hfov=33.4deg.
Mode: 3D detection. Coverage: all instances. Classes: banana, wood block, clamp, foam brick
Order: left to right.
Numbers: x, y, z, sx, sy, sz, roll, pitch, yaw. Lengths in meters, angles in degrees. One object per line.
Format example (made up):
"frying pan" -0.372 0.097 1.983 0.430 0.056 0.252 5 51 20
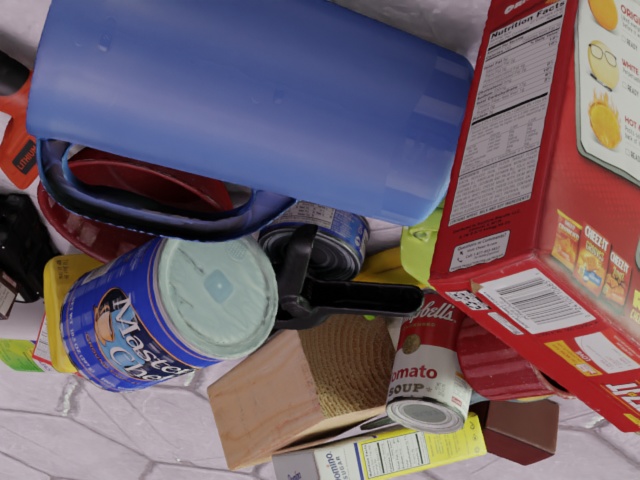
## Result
"wood block" -0.017 0.140 0.986 0.090 0.090 0.206 -9 162 -31
"clamp" -0.003 0.043 0.831 0.120 0.039 0.172 32 151 -18
"banana" 0.085 0.024 0.840 0.069 0.037 0.198 16 156 -40
"foam brick" 0.183 0.176 1.025 0.078 0.053 0.051 23 148 -12

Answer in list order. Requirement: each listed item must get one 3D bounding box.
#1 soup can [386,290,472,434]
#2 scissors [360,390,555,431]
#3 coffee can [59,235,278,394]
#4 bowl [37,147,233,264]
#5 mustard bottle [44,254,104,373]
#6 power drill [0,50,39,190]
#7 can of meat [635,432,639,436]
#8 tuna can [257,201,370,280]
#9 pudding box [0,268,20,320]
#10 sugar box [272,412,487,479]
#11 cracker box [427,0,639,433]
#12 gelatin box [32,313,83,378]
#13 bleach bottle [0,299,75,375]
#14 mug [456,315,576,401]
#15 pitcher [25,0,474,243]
"soup can" 0.096 0.103 0.893 0.068 0.102 0.068 11 149 6
"scissors" 0.143 0.144 0.959 0.202 0.016 0.096 -26 146 19
"coffee can" -0.113 0.051 0.785 0.102 0.102 0.141 33 144 -28
"bowl" -0.130 -0.032 0.815 0.162 0.055 0.162 11 149 6
"mustard bottle" -0.133 0.055 0.905 0.191 0.096 0.058 -4 173 -23
"power drill" -0.271 -0.109 0.747 0.187 0.057 0.185 29 146 -23
"can of meat" 0.322 0.135 0.897 0.102 0.057 0.084 19 147 -8
"tuna can" -0.006 0.001 0.837 0.086 0.033 0.086 11 149 6
"pudding box" -0.325 0.031 0.904 0.114 0.039 0.090 -5 144 29
"sugar box" 0.054 0.198 0.981 0.175 0.048 0.093 -10 172 -27
"cracker box" 0.146 -0.034 0.542 0.164 0.213 0.072 35 145 -30
"gelatin box" -0.220 0.087 0.985 0.073 0.030 0.089 22 131 -7
"bleach bottle" -0.216 0.093 1.051 0.251 0.068 0.102 1 144 16
"mug" 0.173 0.086 0.856 0.117 0.093 0.082 10 162 -36
"pitcher" -0.042 -0.081 0.622 0.242 0.145 0.149 17 150 -10
